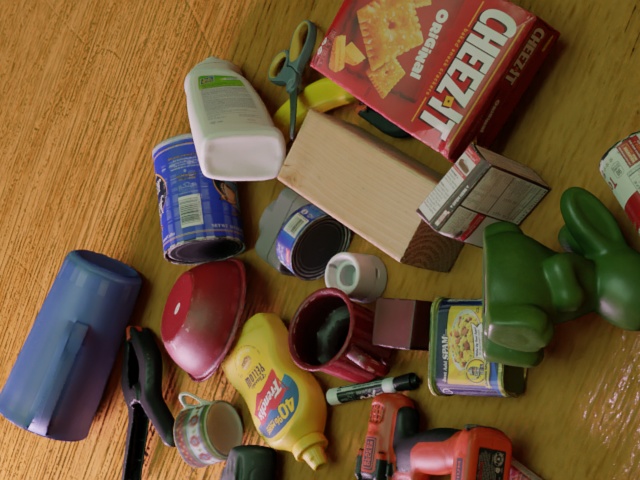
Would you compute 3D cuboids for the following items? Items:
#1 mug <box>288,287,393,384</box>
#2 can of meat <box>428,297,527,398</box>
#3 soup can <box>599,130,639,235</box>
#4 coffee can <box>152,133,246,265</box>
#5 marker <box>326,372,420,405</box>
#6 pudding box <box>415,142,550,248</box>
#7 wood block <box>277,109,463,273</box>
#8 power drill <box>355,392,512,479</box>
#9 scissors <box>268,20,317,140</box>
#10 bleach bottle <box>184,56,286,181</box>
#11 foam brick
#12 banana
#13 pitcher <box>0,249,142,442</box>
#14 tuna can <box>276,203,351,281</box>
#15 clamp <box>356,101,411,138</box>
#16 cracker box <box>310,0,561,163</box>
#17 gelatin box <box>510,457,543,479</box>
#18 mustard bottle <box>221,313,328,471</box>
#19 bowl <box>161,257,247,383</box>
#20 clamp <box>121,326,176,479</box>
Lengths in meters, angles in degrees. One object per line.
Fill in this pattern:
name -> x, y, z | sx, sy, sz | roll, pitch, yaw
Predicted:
mug -> 0.033, 0.112, 1.149 | 0.117, 0.081, 0.093 | 32, 93, 48
can of meat -> 0.159, 0.108, 1.069 | 0.084, 0.057, 0.102 | -3, 80, 39
soup can -> 0.305, -0.042, 0.961 | 0.069, 0.068, 0.102 | -41, 58, 28
coffee can -> -0.152, -0.050, 1.336 | 0.103, 0.102, 0.140 | -22, 68, 36
marker -> 0.058, 0.163, 1.170 | 0.121, 0.020, 0.020 | -18, 71, 38
pudding box -> 0.162, -0.040, 1.055 | 0.090, 0.113, 0.039 | -53, 52, 20
wood block -> 0.063, -0.055, 1.160 | 0.206, 0.090, 0.091 | 35, 105, 40
power drill -> 0.102, 0.248, 1.063 | 0.188, 0.057, 0.184 | -6, 74, 55
scissors -> -0.041, -0.179, 1.274 | 0.096, 0.016, 0.201 | -32, 38, 47
bleach bottle -> -0.111, -0.162, 1.308 | 0.251, 0.102, 0.068 | -108, 20, -55
foam brick -> 0.098, 0.088, 1.110 | 0.053, 0.078, 0.051 | 3, 86, 41
banana -> -0.012, -0.150, 1.269 | 0.198, 0.037, 0.069 | -36, 56, 39
pitcher -> -0.333, 0.143, 1.438 | 0.149, 0.144, 0.243 | 29, 98, 36
tuna can -> -0.008, 0.001, 1.213 | 0.034, 0.085, 0.086 | 38, 107, 40
clamp -> 0.113, -0.165, 1.170 | 0.172, 0.039, 0.120 | 6, 82, 42
cracker box -> 0.111, -0.197, 1.102 | 0.214, 0.072, 0.164 | 39, 106, 32
gelatin box -> 0.177, 0.260, 1.042 | 0.073, 0.030, 0.089 | 35, 104, 40
mustard bottle -> -0.043, 0.183, 1.229 | 0.096, 0.058, 0.192 | -50, 54, 25
bowl -> -0.150, 0.089, 1.301 | 0.162, 0.055, 0.162 | -45, 35, 43
clamp -> -0.223, 0.203, 1.378 | 0.165, 0.036, 0.210 | -39, 51, 49
